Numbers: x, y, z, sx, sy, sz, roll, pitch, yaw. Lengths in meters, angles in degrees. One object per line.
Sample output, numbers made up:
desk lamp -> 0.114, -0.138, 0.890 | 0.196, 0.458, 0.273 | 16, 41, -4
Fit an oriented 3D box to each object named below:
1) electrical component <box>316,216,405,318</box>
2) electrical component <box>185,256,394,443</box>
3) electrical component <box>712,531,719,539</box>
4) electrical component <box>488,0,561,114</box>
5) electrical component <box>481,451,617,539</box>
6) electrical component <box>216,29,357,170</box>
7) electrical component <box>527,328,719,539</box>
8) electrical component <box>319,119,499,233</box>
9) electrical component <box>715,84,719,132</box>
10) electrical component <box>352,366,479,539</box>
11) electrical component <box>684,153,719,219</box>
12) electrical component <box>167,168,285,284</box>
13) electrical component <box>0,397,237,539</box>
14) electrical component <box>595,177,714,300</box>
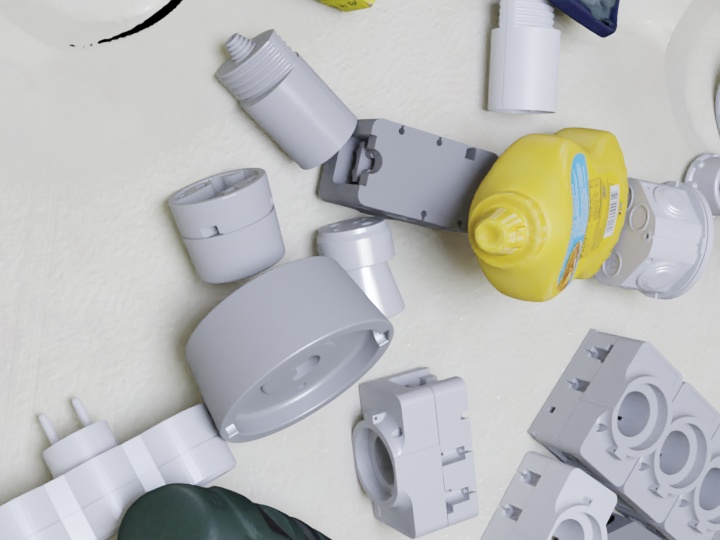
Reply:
electrical component -> 0.000, 0.000, 0.632 | 0.045, 0.045, 0.055 | -17, 103, -27
electrical component -> -0.043, 0.037, 0.581 | 0.108, 0.108, 0.060 | -25, 67, -25
electrical component -> 0.278, 0.253, 0.802 | 0.074, 0.052, 0.138 | 2, 76, -30
electrical component -> 0.104, -0.140, 0.677 | 0.043, 0.043, 0.081 | -1, 96, -30
electrical component -> 0.126, 0.176, 0.718 | 0.050, 0.056, 0.089 | 36, 78, -28
electrical component -> -0.044, -0.099, 0.596 | 0.081, 0.043, 0.043 | 45, 74, -26
electrical component -> 0.204, 0.123, 0.754 | 0.150, 0.062, 0.089 | 41, 75, -27
electrical component -> 0.027, -0.055, 0.635 | 0.089, 0.056, 0.050 | 13, 89, -30
electrical component -> 0.319, -0.117, 0.769 | 0.060, 0.108, 0.108 | -29, 109, -31
electrical component -> 0.032, 0.112, 0.660 | 0.056, 0.050, 0.089 | -12, 101, -28
electrical component -> 0.268, -0.059, 0.769 | 0.048, 0.062, 0.048 | -3, 97, -30
electrical component -> -0.071, -0.024, 0.584 | 0.055, 0.055, 0.047 | -26, 112, -25
electrical component -> -0.141, 0.103, 0.561 | 0.138, 0.052, 0.073 | -26, 82, -26
electrical component -> 0.193, -0.022, 0.722 | 0.051, 0.080, 0.080 | 8, 92, -25
